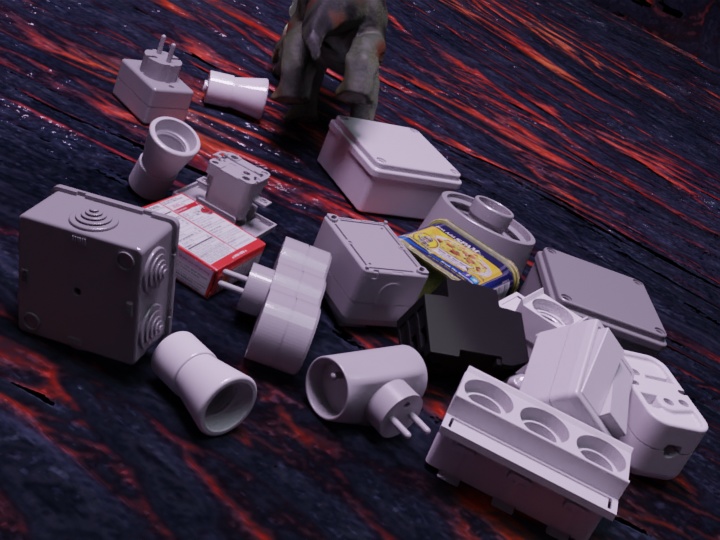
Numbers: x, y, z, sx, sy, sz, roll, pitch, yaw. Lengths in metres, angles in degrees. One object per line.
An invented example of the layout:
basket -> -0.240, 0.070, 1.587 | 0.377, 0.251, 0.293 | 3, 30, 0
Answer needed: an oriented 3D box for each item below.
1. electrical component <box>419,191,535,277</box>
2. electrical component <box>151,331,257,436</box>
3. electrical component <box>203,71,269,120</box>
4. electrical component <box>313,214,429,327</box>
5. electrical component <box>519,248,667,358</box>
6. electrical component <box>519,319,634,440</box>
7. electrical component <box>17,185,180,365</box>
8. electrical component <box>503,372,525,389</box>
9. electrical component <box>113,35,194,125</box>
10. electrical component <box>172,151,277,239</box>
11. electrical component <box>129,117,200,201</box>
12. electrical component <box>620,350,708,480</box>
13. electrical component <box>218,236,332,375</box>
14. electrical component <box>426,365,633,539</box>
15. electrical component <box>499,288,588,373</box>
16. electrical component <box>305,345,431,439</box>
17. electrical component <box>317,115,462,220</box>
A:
electrical component -> 0.113, -0.034, 1.010 | 0.108, 0.060, 0.108 | 24, 18, -9
electrical component -> -0.101, 0.068, 0.677 | 0.044, 0.044, 0.065 | -6, 34, -46
electrical component -> -0.133, -0.188, 1.140 | 0.065, 0.044, 0.044 | 11, 28, -14
electrical component -> 0.000, 0.000, 0.866 | 0.062, 0.061, 0.096 | 5, 31, -33
electrical component -> 0.206, 0.040, 0.966 | 0.109, 0.056, 0.108 | 19, 26, -9
electrical component -> 0.163, 0.082, 0.787 | 0.061, 0.061, 0.096 | 52, 41, -23
electrical component -> -0.166, 0.004, 0.676 | 0.100, 0.099, 0.048 | 16, 29, 11
electrical component -> 0.134, 0.095, 0.828 | 0.035, 0.035, 0.061 | 40, 28, 31
electrical component -> -0.197, -0.189, 1.047 | 0.047, 0.076, 0.066 | -4, 37, -44
electrical component -> -0.108, -0.060, 0.888 | 0.081, 0.063, 0.042 | 28, 25, 11
electrical component -> -0.166, -0.089, 0.894 | 0.044, 0.065, 0.044 | 22, 42, -21
electrical component -> 0.217, 0.114, 0.831 | 0.054, 0.059, 0.095 | 13, 27, -20
electrical component -> -0.067, 0.018, 0.785 | 0.074, 0.052, 0.138 | 21, 26, -6
electrical component -> 0.111, 0.125, 0.717 | 0.121, 0.063, 0.078 | 26, 26, 6
electrical component -> 0.146, 0.056, 0.877 | 0.081, 0.063, 0.042 | 35, 29, 23
electrical component -> 0.016, 0.087, 0.732 | 0.077, 0.044, 0.079 | -4, 37, -44
electrical component -> 0.029, -0.103, 1.092 | 0.109, 0.056, 0.108 | 5, 31, -33
